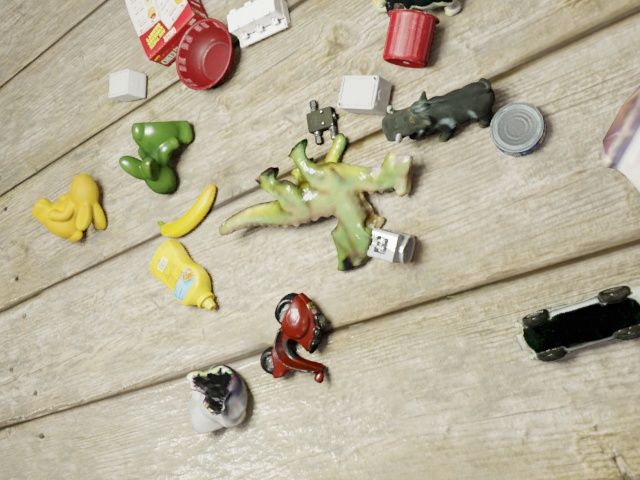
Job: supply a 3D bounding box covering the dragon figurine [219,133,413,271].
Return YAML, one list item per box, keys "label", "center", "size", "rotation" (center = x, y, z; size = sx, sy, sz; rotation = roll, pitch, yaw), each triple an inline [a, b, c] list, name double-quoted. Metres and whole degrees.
- label: "dragon figurine"
  center: [0.003, -0.049, 0.980]
  size: [0.405, 0.123, 0.245]
  rotation: [-39, 78, 23]

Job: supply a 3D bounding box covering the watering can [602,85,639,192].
- label: "watering can"
  center: [0.498, -0.092, 0.703]
  size: [0.226, 0.104, 0.345]
  rotation: [32, 102, 27]

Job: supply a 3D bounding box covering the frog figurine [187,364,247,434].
- label: "frog figurine"
  center: [-0.216, 0.345, 1.088]
  size: [0.138, 0.125, 0.155]
  rotation: [25, 136, 19]
